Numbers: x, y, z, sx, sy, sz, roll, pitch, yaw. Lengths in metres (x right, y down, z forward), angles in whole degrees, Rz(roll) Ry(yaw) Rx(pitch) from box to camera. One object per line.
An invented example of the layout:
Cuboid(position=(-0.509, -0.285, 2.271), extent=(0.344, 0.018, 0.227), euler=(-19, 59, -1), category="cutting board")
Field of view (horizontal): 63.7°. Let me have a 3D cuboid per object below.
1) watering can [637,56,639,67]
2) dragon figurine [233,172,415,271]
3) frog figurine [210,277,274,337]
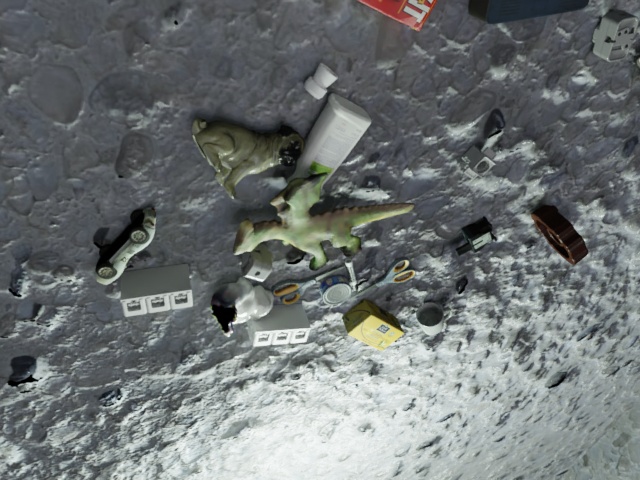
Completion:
Cuboid(position=(0.881, -0.431, 1.200), extent=(0.344, 0.106, 0.221), euler=(25, 117, -36), category="watering can")
Cuboid(position=(0.003, -0.056, 1.122), extent=(0.410, 0.125, 0.238), euler=(-25, 147, 1), category="dragon figurine")
Cuboid(position=(-0.190, 0.151, 1.290), extent=(0.162, 0.123, 0.134), euler=(-33, 137, -45), category="frog figurine")
